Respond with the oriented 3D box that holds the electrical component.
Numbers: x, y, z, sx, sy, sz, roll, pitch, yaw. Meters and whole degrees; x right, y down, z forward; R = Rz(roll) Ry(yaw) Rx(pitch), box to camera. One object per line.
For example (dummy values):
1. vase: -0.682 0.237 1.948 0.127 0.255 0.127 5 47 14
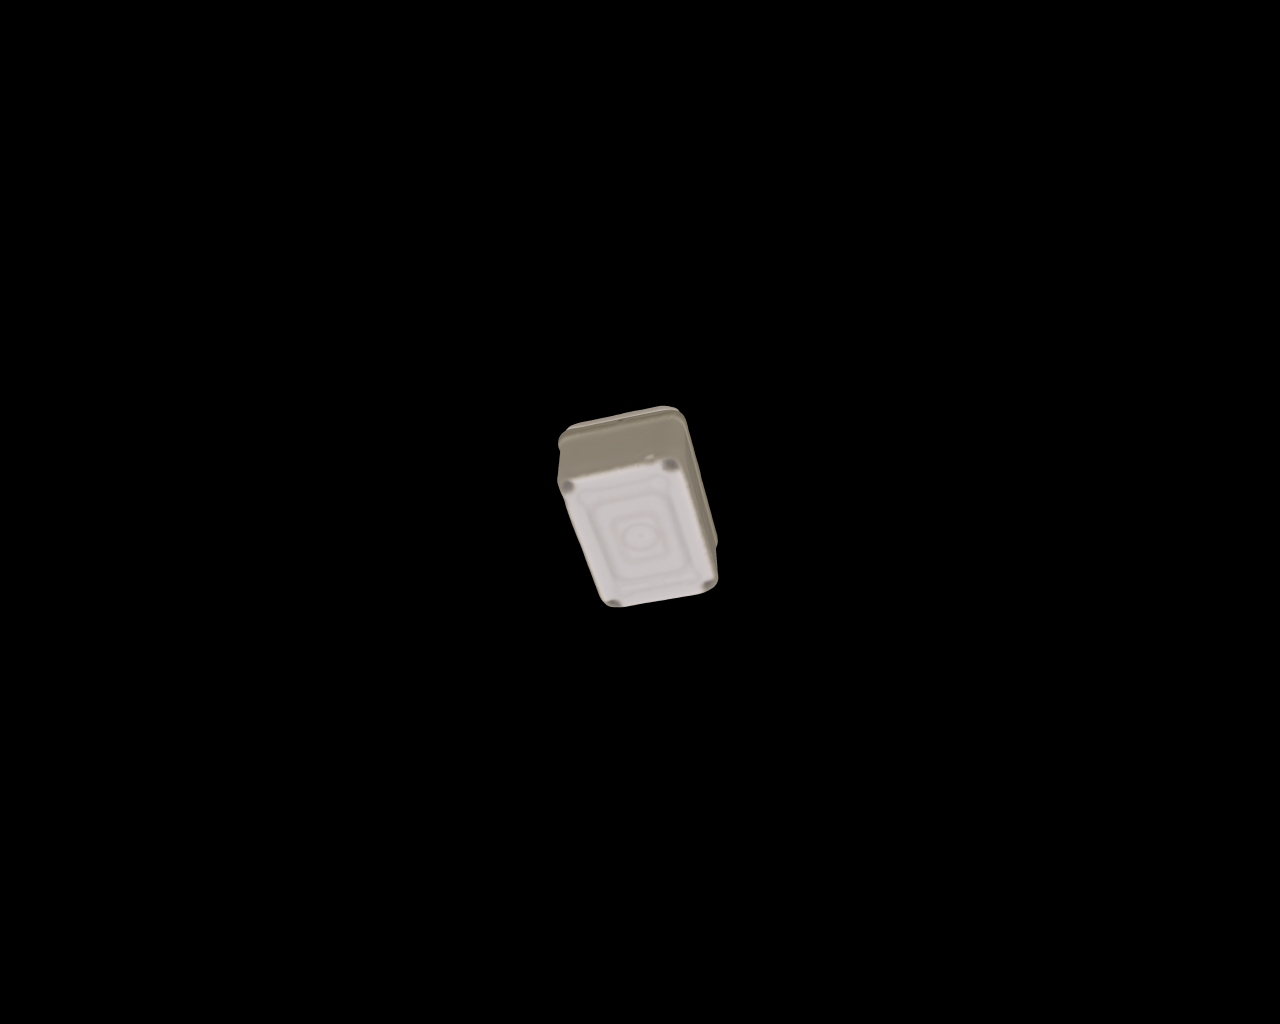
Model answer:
1. electrical component: 0.001 -0.003 0.650 0.078 0.113 0.057 -11 39 9
